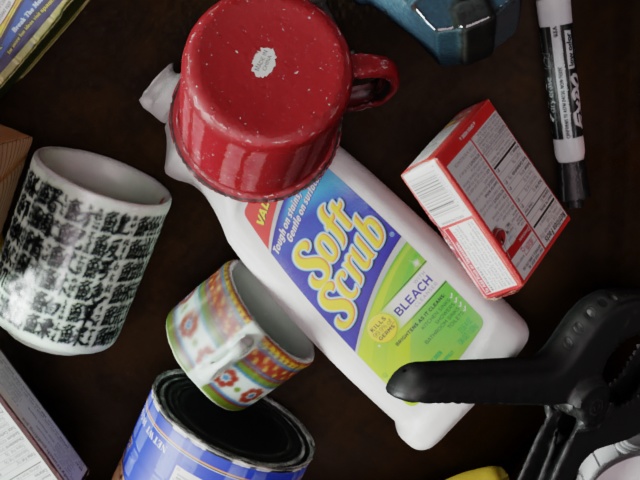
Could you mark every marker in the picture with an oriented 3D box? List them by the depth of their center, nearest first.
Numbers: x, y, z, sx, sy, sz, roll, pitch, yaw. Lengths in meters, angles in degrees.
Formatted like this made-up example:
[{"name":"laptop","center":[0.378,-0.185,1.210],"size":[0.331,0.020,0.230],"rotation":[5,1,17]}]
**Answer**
[{"name":"marker","center":[0.139,-0.077,0.606],"size":[0.020,0.020,0.121],"rotation":[-9,103,4]}]

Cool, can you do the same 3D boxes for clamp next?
[{"name":"clamp","center":[0.140,0.098,0.597],"size":[0.209,0.036,0.164],"rotation":[-27,116,-22]}]

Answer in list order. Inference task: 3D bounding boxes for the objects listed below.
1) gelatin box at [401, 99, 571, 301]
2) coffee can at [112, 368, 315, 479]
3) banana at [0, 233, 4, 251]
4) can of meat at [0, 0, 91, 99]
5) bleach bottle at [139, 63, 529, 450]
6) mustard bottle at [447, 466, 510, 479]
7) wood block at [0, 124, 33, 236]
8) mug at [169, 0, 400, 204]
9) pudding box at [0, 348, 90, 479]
[{"name":"gelatin box","center":[0.093,-0.023,0.593],"size":[0.030,0.073,0.089],"rotation":[-25,106,45]},{"name":"coffee can","center":[-0.078,0.162,0.629],"size":[0.103,0.103,0.140],"rotation":[24,103,-4]},{"name":"banana","center":[-0.235,-0.030,0.621],"size":[0.070,0.037,0.198],"rotation":[-26,102,8]},{"name":"can of meat","center":[-0.184,-0.133,0.584],"size":[0.084,0.057,0.102],"rotation":[42,102,-10]},{"name":"bleach bottle","center":[-0.004,0.001,0.607],"size":[0.251,0.068,0.102],"rotation":[42,93,-6]},{"name":"mustard bottle","center":[0.036,0.209,0.659],"size":[0.191,0.058,0.096],"rotation":[-17,107,6]},{"name":"wood block","center":[-0.271,-0.049,0.553],"size":[0.206,0.091,0.090],"rotation":[22,101,0]},{"name":"mug","center":[-0.017,-0.074,0.534],"size":[0.117,0.081,0.093],"rotation":[-6,79,-9]},{"name":"pudding box","center":[-0.199,0.115,0.597],"size":[0.090,0.039,0.113],"rotation":[-31,103,8]}]
